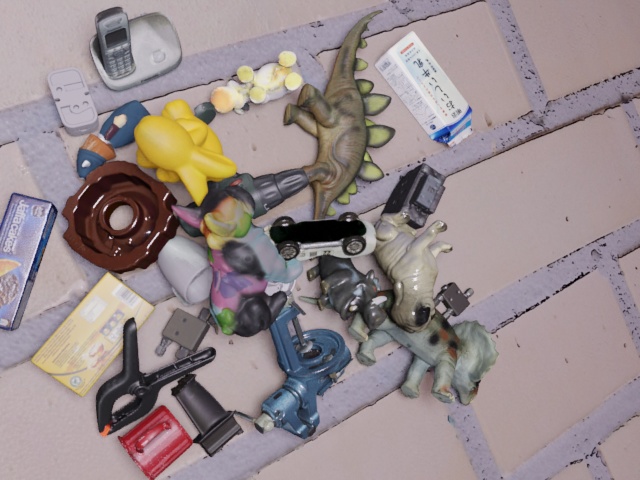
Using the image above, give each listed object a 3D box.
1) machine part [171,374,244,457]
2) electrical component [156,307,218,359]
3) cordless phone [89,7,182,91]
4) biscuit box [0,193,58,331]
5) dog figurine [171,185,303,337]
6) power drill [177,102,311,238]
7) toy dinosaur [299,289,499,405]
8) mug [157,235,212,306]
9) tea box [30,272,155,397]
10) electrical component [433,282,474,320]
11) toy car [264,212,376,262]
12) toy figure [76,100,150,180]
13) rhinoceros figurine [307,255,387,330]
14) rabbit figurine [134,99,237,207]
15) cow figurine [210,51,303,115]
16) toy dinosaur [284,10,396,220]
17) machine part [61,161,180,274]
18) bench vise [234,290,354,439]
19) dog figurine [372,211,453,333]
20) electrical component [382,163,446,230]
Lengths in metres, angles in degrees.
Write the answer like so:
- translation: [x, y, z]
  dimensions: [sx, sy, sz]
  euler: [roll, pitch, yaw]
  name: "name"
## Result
- translation: [-0.194, 0.288, 0.896]
  dimensions: [0.084, 0.039, 0.138]
  euler: [-34, 97, -14]
  name: "machine part"
- translation: [-0.218, 0.158, 0.901]
  dimensions: [0.078, 0.045, 0.102]
  euler: [19, 74, 12]
  name: "electrical component"
- translation: [-0.294, -0.327, 0.853]
  dimensions: [0.146, 0.184, 0.088]
  euler: [-30, 90, -20]
  name: "cordless phone"
- translation: [-0.464, 0.032, 0.818]
  dimensions: [0.063, 0.059, 0.202]
  euler: [16, 79, -17]
  name: "biscuit box"
- translation: [-0.135, 0.029, 0.790]
  dimensions: [0.191, 0.109, 0.219]
  euler: [-61, 141, -13]
  name: "dog figurine"
- translation: [-0.159, -0.125, 0.910]
  dimensions: [0.232, 0.086, 0.207]
  euler: [-31, 94, 4]
  name: "power drill"
- translation: [0.172, 0.168, 1.003]
  dimensions: [0.405, 0.131, 0.192]
  euler: [41, 56, -3]
  name: "toy dinosaur"
- translation: [-0.221, 0.049, 0.889]
  dimensions: [0.107, 0.109, 0.081]
  euler: [41, 41, 25]
  name: "mug"
- translation: [-0.350, 0.145, 0.841]
  dimensions: [0.098, 0.068, 0.169]
  euler: [42, 74, -10]
  name: "tea box"
- translation: [0.269, 0.118, 1.086]
  dimensions: [0.094, 0.021, 0.063]
  euler: [-38, 96, -19]
  name: "electrical component"
- translation: [-0.002, -0.003, 0.936]
  dimensions: [0.202, 0.056, 0.073]
  euler: [-5, 48, -8]
  name: "toy car"
- translation: [-0.344, -0.163, 0.882]
  dimensions: [0.058, 0.064, 0.154]
  euler: [34, 73, 30]
  name: "toy figure"
- translation: [0.047, 0.081, 0.941]
  dimensions: [0.112, 0.073, 0.190]
  euler: [-13, 44, -21]
  name: "rhinoceros figurine"
- translation: [-0.209, -0.125, 0.789]
  dimensions: [0.122, 0.173, 0.162]
  euler: [-43, 85, 2]
  name: "rabbit figurine"
- translation: [-0.115, -0.275, 0.968]
  dimensions: [0.167, 0.098, 0.068]
  euler: [-21, 97, -2]
  name: "cow figurine"
- translation: [0.036, -0.216, 1.004]
  dimensions: [0.198, 0.105, 0.471]
  euler: [7, 91, -26]
  name: "toy dinosaur"
- translation: [-0.313, -0.034, 0.852]
  dimensions: [0.179, 0.056, 0.179]
  euler: [-1, 74, 3]
  name: "machine part"
- translation: [-0.043, 0.201, 0.899]
  dimensions: [0.224, 0.129, 0.240]
  euler: [-28, 118, -28]
  name: "bench vise"
- translation: [0.136, 0.058, 0.953]
  dimensions: [0.121, 0.173, 0.190]
  euler: [49, 59, -44]
  name: "dog figurine"
- translation: [0.179, -0.079, 1.017]
  dimensions: [0.058, 0.134, 0.115]
  euler: [28, 75, -12]
  name: "electrical component"
